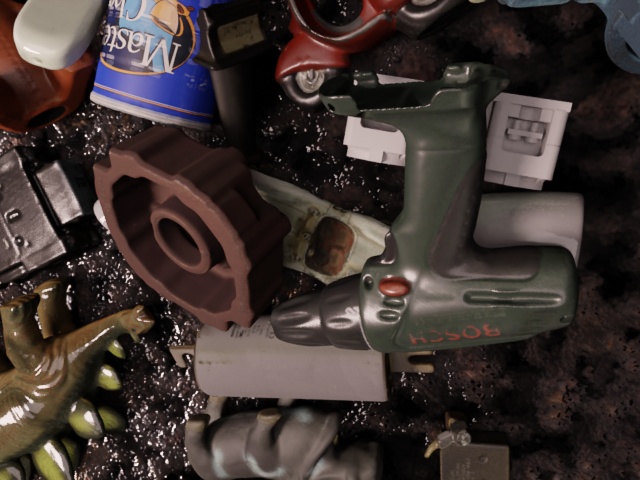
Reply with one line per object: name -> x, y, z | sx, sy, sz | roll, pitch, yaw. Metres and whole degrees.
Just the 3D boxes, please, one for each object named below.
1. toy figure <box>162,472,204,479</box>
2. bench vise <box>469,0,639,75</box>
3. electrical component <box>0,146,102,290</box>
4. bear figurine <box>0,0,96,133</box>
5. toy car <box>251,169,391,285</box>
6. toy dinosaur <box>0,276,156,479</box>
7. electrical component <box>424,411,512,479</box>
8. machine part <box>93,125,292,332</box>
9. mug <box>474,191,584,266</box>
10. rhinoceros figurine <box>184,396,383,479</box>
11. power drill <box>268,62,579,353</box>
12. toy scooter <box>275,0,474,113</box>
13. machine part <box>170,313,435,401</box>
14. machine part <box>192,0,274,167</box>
toy figure -> -0.082, 0.284, 0.521 | 0.180, 0.089, 0.082 | 12, 109, 8
bench vise -> 0.214, -0.147, 0.338 | 0.224, 0.128, 0.241 | 0, 58, -14
electrical component -> -0.285, -0.027, 0.530 | 0.134, 0.058, 0.114 | -26, 95, 15
bear figurine -> -0.291, -0.199, 0.472 | 0.120, 0.132, 0.195 | -29, 97, -19
toy car -> -0.001, -0.001, 0.473 | 0.202, 0.056, 0.073 | 23, 103, 7
toy dinosaur -> -0.334, 0.183, 0.554 | 0.471, 0.105, 0.198 | -28, 96, 20
electrical component -> 0.133, 0.208, 0.484 | 0.078, 0.045, 0.102 | 5, 100, 13
machine part -> -0.105, -0.007, 0.442 | 0.180, 0.056, 0.179 | 23, 137, 24
mug -> 0.148, 0.009, 0.438 | 0.107, 0.081, 0.109 | 11, 112, 20
rhinoceros figurine -> -0.037, 0.197, 0.504 | 0.190, 0.073, 0.112 | -2, 98, 13
power drill -> 0.052, -0.009, 0.370 | 0.232, 0.086, 0.207 | -1, 112, 19
toy scooter -> 0.024, -0.202, 0.428 | 0.184, 0.075, 0.135 | -30, 91, 20
machine part -> -0.021, 0.103, 0.484 | 0.243, 0.079, 0.079 | -1, 99, 13
machine part -> -0.066, -0.123, 0.438 | 0.039, 0.084, 0.138 | 14, 131, 21
